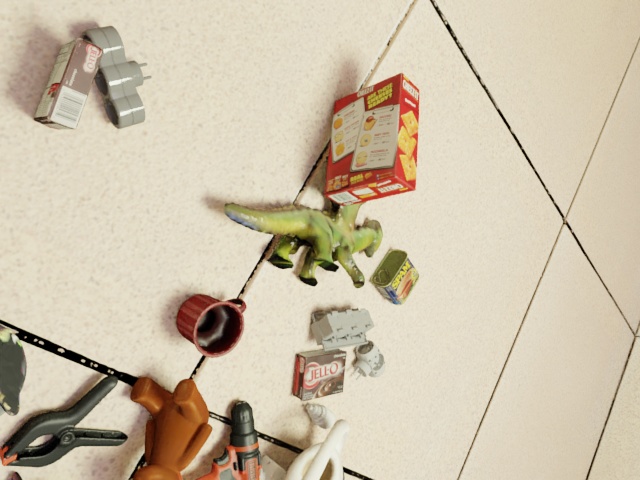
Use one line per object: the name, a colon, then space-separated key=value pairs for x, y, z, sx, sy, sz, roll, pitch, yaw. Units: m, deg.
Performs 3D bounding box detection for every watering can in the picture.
watering can: x=-0.036 y=0.507 z=0.971 sx=0.354 sy=0.104 sz=0.219 roll=-57 pitch=160 yaw=-25

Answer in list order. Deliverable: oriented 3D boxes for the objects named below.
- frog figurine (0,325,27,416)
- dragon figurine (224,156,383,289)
frog figurine: x=-0.461 y=0.173 z=0.638 sx=0.159 sy=0.125 sz=0.134 roll=-17 pitch=123 yaw=1
dragon figurine: x=0.003 y=-0.050 z=1.003 sx=0.404 sy=0.121 sz=0.248 roll=39 pitch=55 yaw=-39
